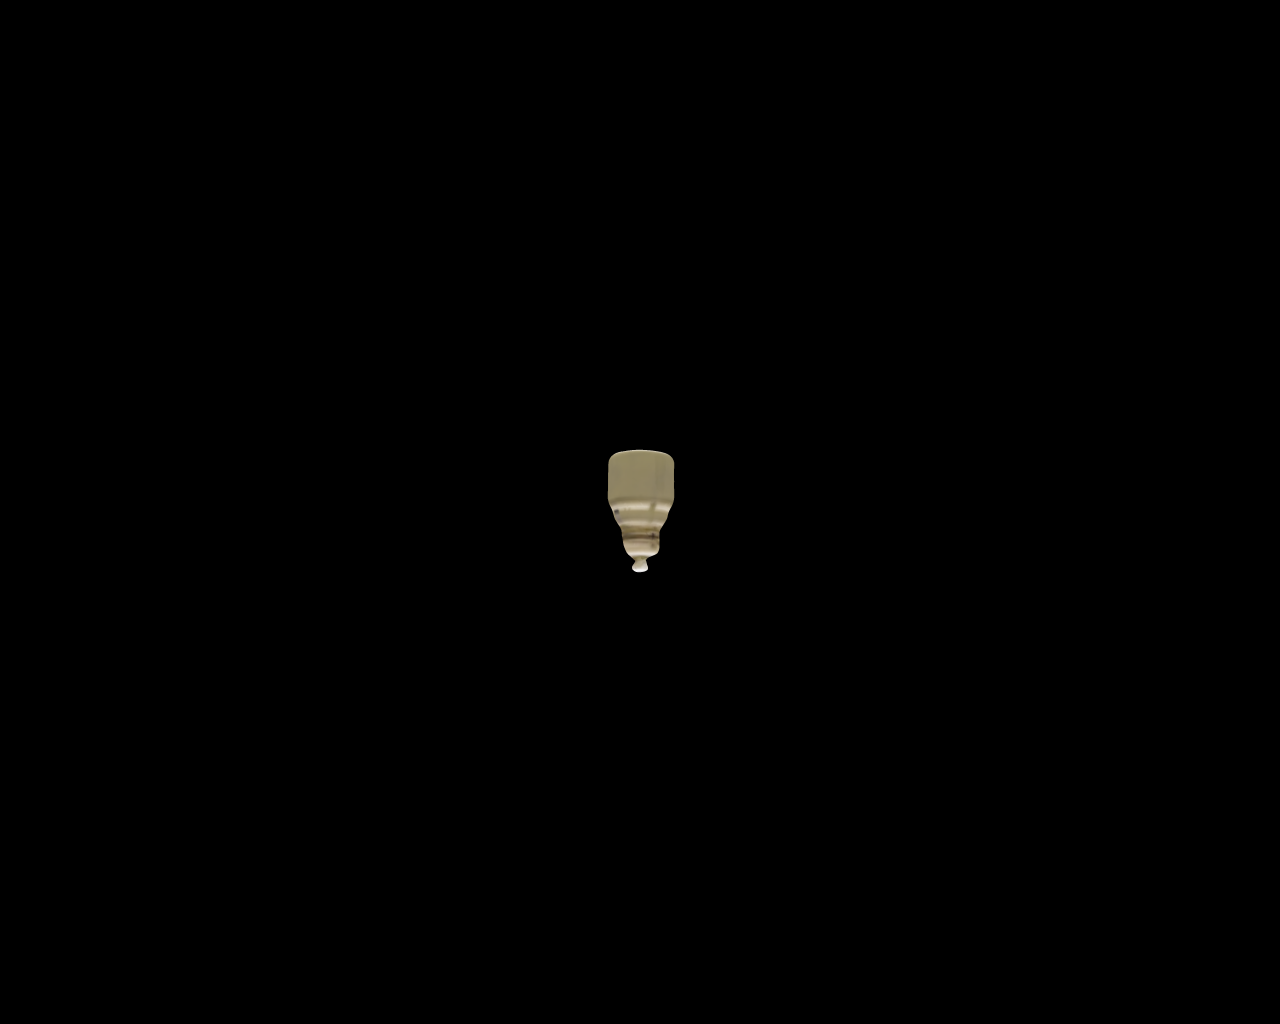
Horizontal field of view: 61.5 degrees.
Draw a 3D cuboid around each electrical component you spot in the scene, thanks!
[{"bbox_3d":[0.001,-0.003,0.650,0.040,0.078,0.040,0,-7,0],"label":"electrical component"}]
